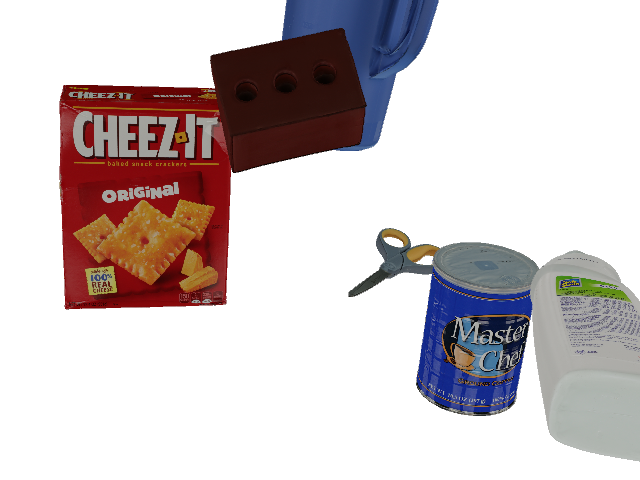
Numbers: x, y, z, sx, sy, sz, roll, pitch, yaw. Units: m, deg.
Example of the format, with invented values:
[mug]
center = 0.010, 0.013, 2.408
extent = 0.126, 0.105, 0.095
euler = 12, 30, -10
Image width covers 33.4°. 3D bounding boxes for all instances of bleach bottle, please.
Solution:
[bleach bottle]
center = 0.216, 0.070, 0.822
extent = 0.102, 0.068, 0.250
euler = 9, 23, 4

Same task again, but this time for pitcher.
[pitcher]
center = 0.032, -0.210, 1.010
extent = 0.145, 0.243, 0.149
euler = 11, 18, 0

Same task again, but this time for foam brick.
[foam brick]
center = -0.019, -0.078, 0.599
extent = 0.078, 0.053, 0.051
euler = -14, -18, -5

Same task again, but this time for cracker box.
[cracker box]
center = -0.171, -0.040, 1.052
extent = 0.164, 0.214, 0.072
euler = 0, 21, -10

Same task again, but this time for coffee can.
[coffee can]
center = 0.153, 0.086, 1.050
extent = 0.103, 0.140, 0.103
euler = 4, 24, -2

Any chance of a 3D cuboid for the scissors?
[scissors]
center = 0.071, 0.023, 1.257
extent = 0.201, 0.016, 0.096
euler = -11, 40, -46
